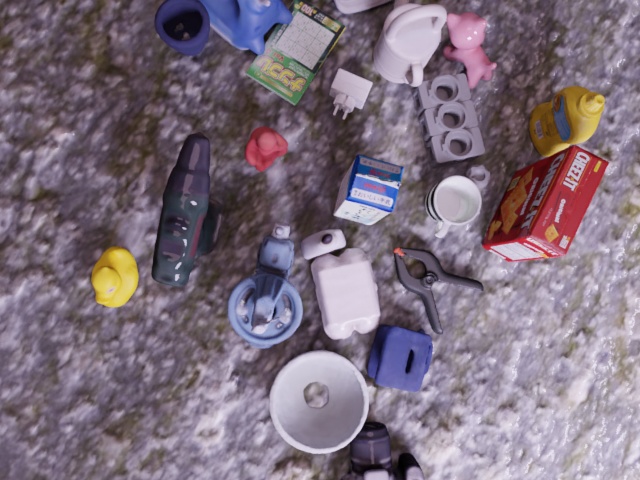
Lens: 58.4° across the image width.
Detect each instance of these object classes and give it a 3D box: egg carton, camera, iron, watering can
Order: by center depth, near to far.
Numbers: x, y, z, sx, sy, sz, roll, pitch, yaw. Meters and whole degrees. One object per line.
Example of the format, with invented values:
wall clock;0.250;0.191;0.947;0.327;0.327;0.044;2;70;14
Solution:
camera;0.104;0.382;0.961;0.143;0.100;0.137;-4;86;-4
watering can;0.151;-0.356;0.976;0.101;0.194;0.173;-31;88;-6
iron;-0.173;-0.449;0.986;0.258;0.141;0.119;39;84;0
egg carton;0.047;0.092;0.996;0.107;0.069;0.150;-13;86;-5

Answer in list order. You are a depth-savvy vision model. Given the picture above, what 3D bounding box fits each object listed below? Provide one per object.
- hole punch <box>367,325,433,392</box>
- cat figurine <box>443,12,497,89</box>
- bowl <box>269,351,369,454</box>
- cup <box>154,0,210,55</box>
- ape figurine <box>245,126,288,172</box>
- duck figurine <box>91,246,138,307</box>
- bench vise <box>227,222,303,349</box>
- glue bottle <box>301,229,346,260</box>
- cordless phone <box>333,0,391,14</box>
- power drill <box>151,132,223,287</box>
hole punch;0.142;0.201;0.983;0.101;0.091;0.109;14;85;-3
cat figurine;0.272;-0.349;1.023;0.067;0.117;0.128;-33;88;-6
bowl;-0.003;0.269;0.975;0.167;0.074;0.167;0;85;-4
cup;-0.234;-0.376;1.000;0.091;0.095;0.118;-4;86;-4
ape figurine;-0.094;-0.165;0.994;0.078;0.092;0.076;-3;86;-4
duck figurine;-0.352;0.061;0.960;0.077;0.086;0.105;9;85;-3
bench vise;-0.092;0.075;0.911;0.121;0.219;0.207;-7;86;-4
glue bottle;0.009;0.003;0.948;0.078;0.173;0.037;-18;87;-5
cordless phone;0.088;-0.482;0.986;0.147;0.185;0.094;-22;87;-5
power drill;-0.208;-0.040;0.918;0.075;0.208;0.230;12;85;-3
